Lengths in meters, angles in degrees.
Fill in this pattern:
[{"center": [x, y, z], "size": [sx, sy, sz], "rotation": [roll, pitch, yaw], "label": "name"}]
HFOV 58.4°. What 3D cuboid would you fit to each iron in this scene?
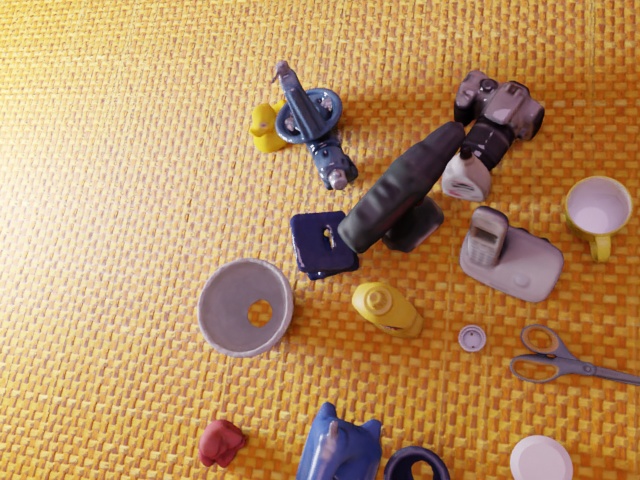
[{"center": [0.001, 0.372, 0.819], "size": [0.118, 0.142, 0.258], "rotation": [14, 78, 19], "label": "iron"}]

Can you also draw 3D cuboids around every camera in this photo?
[{"center": [0.272, -0.191, 0.934], "size": [0.143, 0.101, 0.137], "rotation": [33, 85, 21], "label": "camera"}]

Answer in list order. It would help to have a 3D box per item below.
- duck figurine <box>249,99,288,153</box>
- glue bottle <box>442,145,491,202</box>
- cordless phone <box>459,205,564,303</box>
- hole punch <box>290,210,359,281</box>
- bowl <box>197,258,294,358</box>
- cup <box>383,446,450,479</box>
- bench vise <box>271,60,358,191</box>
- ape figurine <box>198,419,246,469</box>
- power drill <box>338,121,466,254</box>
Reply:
[{"center": [-0.091, -0.220, 1.048], "size": [0.077, 0.086, 0.104], "rotation": [34, 85, 21], "label": "duck figurine"}, {"center": [0.224, -0.107, 0.883], "size": [0.078, 0.173, 0.037], "rotation": [10, 77, 18], "label": "glue bottle"}, {"center": [0.277, 0.015, 0.826], "size": [0.147, 0.185, 0.094], "rotation": [22, 81, 20], "label": "cordless phone"}, {"center": [0.009, 0.003, 0.953], "size": [0.101, 0.091, 0.108], "rotation": [-15, 71, 11], "label": "hole punch"}, {"center": [-0.115, 0.118, 0.961], "size": [0.167, 0.075, 0.167], "rotation": [-4, 73, 14], "label": "bowl"}, {"center": [0.141, 0.352, 0.812], "size": [0.091, 0.095, 0.118], "rotation": [-1, 74, 15], "label": "cup"}, {"center": [-0.001, -0.192, 0.943], "size": [0.121, 0.220, 0.207], "rotation": [-42, 68, 0], "label": "bench vise"}, {"center": [-0.162, 0.322, 0.904], "size": [0.077, 0.092, 0.076], "rotation": [-15, 71, 11], "label": "ape figurine"}, {"center": [0.133, -0.061, 0.875], "size": [0.229, 0.209, 0.075], "rotation": [-43, 68, 0], "label": "power drill"}]
